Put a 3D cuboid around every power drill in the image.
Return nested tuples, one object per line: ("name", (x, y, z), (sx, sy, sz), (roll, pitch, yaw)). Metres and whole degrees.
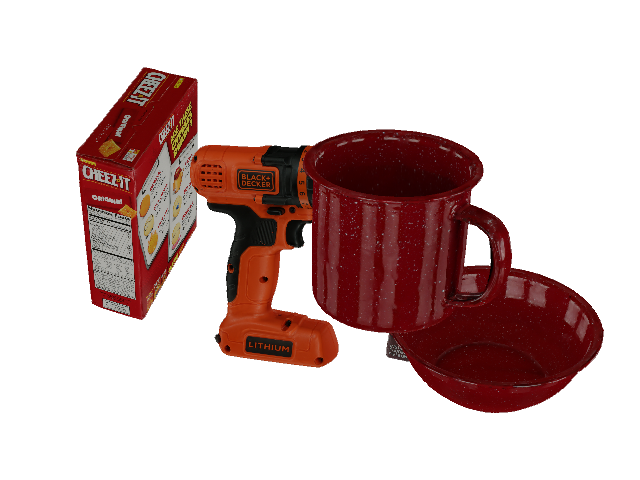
("power drill", (-0.021, 0.011, 0.914), (0.185, 0.188, 0.057), (6, 15, 18))

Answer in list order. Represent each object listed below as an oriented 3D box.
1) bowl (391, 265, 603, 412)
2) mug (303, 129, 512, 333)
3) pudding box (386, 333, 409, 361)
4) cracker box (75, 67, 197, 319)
("bowl", (0.132, 0.083, 0.822), (0.162, 0.055, 0.162), (0, 31, 0))
("mug", (0.046, -0.001, 0.560), (0.117, 0.081, 0.093), (18, 32, 30))
("pudding box", (0.132, 0.089, 1.141), (0.113, 0.090, 0.039), (10, 23, 7))
("cracker box", (-0.191, -0.049, 1.136), (0.072, 0.214, 0.164), (14, 44, 9))
